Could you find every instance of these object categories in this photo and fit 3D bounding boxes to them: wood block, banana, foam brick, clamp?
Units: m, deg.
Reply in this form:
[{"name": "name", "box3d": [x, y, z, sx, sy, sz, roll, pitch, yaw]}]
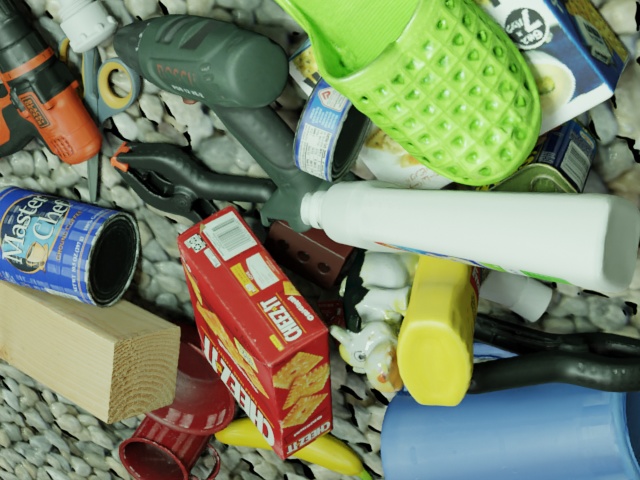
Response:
[{"name": "wood block", "box3d": [-0.252, 0.107, 1.137, 0.206, 0.090, 0.091, 20, 111, 38]}, {"name": "banana", "box3d": [-0.034, 0.238, 1.232, 0.198, 0.037, 0.070, 16, 130, 16]}, {"name": "foam brick", "box3d": [-0.007, 0.001, 1.010, 0.078, 0.051, 0.053, 29, 135, 3]}, {"name": "clamp", "box3d": [0.213, 0.106, 0.930, 0.210, 0.164, 0.036, 6, 106, 13]}, {"name": "clamp", "box3d": [-0.124, -0.039, 1.051, 0.171, 0.039, 0.120, 23, 131, 8]}]

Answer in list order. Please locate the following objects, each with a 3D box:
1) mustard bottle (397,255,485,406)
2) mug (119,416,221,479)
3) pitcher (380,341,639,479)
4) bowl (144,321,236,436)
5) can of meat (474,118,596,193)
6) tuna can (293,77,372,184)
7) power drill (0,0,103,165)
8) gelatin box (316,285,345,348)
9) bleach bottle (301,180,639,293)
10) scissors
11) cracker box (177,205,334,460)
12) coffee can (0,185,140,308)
[{"name": "mustard bottle", "box3d": [0.106, 0.038, 0.884, 0.058, 0.191, 0.096, -1, 129, 16]}, {"name": "mug", "box3d": [-0.172, 0.250, 1.283, 0.117, 0.081, 0.093, 31, 134, 2]}, {"name": "pitcher", "box3d": [0.186, 0.184, 1.019, 0.243, 0.145, 0.149, -15, 132, 32]}, {"name": "bowl", "box3d": [-0.157, 0.145, 1.206, 0.162, 0.055, 0.162, 15, 132, 17]}, {"name": "can of meat", "box3d": [0.168, -0.045, 0.856, 0.057, 0.083, 0.102, 44, 133, -11]}, {"name": "tuna can", "box3d": [0.012, -0.088, 0.808, 0.034, 0.086, 0.086, 23, 134, 13]}, {"name": "power drill", "box3d": [-0.318, -0.143, 1.043, 0.188, 0.057, 0.184, -10, 117, 41]}, {"name": "gelatin box", "box3d": [0.050, 0.079, 1.059, 0.089, 0.030, 0.073, -7, 123, 32]}, {"name": "bleach bottle", "box3d": [0.103, -0.011, 0.805, 0.251, 0.102, 0.068, 8, 89, 31]}, {"name": "scissors", "box3d": [-0.208, -0.110, 1.048, 0.096, 0.016, 0.202, 13, 131, 23]}, {"name": "cracker box", "box3d": [-0.060, 0.095, 1.020, 0.164, 0.072, 0.214, 51, 160, 28]}, {"name": "coffee can", "box3d": [-0.276, 0.006, 1.122, 0.140, 0.102, 0.103, 13, 132, 18]}]
